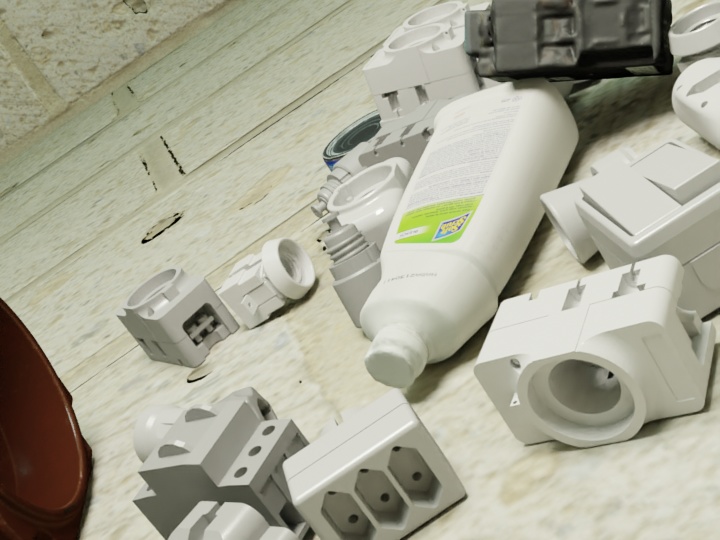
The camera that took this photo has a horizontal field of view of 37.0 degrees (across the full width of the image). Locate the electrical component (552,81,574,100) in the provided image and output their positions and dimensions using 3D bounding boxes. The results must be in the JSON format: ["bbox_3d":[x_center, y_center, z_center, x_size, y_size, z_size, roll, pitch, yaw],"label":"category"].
[{"bbox_3d":[0.137,-0.132,0.810,0.040,0.040,0.046,-17,31,37],"label":"electrical component"}]

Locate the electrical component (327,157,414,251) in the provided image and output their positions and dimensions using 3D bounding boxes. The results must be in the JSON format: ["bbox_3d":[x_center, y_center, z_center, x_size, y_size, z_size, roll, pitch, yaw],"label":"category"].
[{"bbox_3d":[0.016,-0.035,0.743,0.054,0.059,0.095,-25,22,21],"label":"electrical component"}]

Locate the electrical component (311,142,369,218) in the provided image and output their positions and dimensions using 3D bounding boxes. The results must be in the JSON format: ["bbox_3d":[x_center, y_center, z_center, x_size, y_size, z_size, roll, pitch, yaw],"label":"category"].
[{"bbox_3d":[-0.008,-0.071,0.883,0.078,0.040,0.040,-41,22,-19],"label":"electrical component"}]

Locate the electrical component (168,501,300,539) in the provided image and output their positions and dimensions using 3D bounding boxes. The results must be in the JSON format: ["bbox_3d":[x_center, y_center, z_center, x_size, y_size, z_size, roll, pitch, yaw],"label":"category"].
[{"bbox_3d":[-0.065,0.143,0.478,0.078,0.058,0.057,-11,28,46],"label":"electrical component"}]

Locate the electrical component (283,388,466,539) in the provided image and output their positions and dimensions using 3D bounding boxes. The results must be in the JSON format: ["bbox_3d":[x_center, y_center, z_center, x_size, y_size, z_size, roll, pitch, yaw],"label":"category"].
[{"bbox_3d":[0.002,0.090,0.509,0.066,0.047,0.076,-34,21,0],"label":"electrical component"}]

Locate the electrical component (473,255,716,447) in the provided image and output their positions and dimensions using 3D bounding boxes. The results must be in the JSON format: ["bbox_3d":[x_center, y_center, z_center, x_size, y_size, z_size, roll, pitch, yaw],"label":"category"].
[{"bbox_3d":[0.102,0.039,0.471,0.089,0.050,0.055,-19,26,35],"label":"electrical component"}]

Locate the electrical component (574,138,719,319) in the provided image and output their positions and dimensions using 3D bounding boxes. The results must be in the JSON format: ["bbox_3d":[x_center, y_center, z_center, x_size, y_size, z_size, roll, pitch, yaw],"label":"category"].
[{"bbox_3d":[0.149,-0.024,0.524,0.062,0.061,0.096,-33,21,3],"label":"electrical component"}]

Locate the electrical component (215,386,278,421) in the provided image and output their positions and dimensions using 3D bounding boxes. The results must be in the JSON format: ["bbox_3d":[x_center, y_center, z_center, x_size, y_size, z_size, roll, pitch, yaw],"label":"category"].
[{"bbox_3d":[-0.078,0.098,0.613,0.062,0.043,0.043,-32,21,8],"label":"electrical component"}]

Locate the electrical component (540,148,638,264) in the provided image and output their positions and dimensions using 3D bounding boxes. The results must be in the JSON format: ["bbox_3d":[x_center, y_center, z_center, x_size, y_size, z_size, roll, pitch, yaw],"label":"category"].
[{"bbox_3d":[0.134,-0.036,0.595,0.055,0.045,0.045,-32,21,5],"label":"electrical component"}]

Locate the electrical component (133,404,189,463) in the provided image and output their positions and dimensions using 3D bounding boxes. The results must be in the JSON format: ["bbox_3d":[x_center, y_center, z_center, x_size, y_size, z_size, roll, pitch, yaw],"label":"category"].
[{"bbox_3d":[-0.109,0.102,0.656,0.046,0.040,0.040,-7,33,40],"label":"electrical component"}]

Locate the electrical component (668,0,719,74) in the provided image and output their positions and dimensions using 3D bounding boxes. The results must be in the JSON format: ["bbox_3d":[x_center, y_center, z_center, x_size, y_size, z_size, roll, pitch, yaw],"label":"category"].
[{"bbox_3d":[0.221,-0.132,0.662,0.066,0.055,0.048,-11,31,46],"label":"electrical component"}]

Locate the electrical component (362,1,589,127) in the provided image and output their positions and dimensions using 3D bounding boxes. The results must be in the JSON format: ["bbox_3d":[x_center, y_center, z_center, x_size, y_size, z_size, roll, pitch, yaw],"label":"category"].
[{"bbox_3d":[0.106,-0.186,0.888,0.186,0.060,0.105,-9,28,27],"label":"electrical component"}]

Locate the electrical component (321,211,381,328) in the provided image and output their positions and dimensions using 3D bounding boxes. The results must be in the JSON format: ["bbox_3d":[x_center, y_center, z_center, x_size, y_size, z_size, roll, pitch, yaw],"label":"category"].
[{"bbox_3d":[0.000,0.000,0.674,0.040,0.078,0.040,-29,6,3],"label":"electrical component"}]

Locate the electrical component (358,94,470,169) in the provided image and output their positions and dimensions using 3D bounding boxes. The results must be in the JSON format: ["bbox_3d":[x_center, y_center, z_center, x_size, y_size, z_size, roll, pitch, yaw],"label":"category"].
[{"bbox_3d":[0.054,-0.094,0.829,0.089,0.050,0.055,-16,27,39],"label":"electrical component"}]

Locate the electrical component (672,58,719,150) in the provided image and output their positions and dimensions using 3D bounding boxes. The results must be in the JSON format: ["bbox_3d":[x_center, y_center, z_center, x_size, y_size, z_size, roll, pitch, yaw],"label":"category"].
[{"bbox_3d":[0.225,-0.099,0.602,0.079,0.043,0.077,-31,21,9],"label":"electrical component"}]

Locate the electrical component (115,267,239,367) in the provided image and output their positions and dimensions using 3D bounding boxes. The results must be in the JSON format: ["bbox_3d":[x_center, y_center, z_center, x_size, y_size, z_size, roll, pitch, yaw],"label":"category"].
[{"bbox_3d":[-0.144,0.035,0.829,0.050,0.055,0.089,-44,23,-25],"label":"electrical component"}]

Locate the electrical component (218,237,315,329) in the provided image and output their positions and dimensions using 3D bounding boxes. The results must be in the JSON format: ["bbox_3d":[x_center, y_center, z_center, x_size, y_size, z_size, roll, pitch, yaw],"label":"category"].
[{"bbox_3d":[-0.067,0.007,0.794,0.055,0.048,0.066,-31,20,29],"label":"electrical component"}]
